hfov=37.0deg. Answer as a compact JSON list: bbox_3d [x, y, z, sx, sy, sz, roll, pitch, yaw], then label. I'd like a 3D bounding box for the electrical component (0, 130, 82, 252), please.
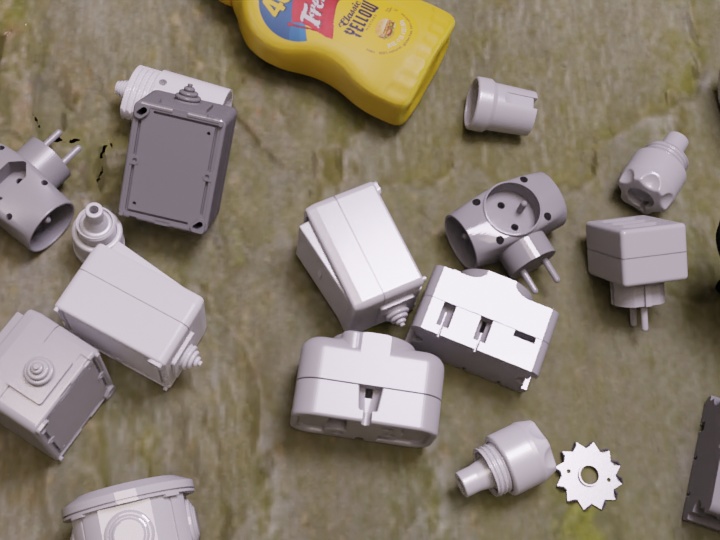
[{"bbox_3d":[-0.229,-0.065,0.747,0.077,0.043,0.079,38,70,9],"label":"electrical component"}]

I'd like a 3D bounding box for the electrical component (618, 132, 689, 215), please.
[{"bbox_3d":[0.222,-0.075,0.798,0.043,0.043,0.062,34,68,7],"label":"electrical component"}]

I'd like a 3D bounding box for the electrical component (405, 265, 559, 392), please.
[{"bbox_3d":[0.084,0.037,0.736,0.089,0.050,0.055,22,69,3],"label":"electrical component"}]

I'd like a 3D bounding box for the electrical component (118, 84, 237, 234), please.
[{"bbox_3d":[-0.122,-0.082,0.737,0.062,0.061,0.096,13,109,-1],"label":"electrical component"}]

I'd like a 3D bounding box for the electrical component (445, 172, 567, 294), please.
[{"bbox_3d":[0.113,-0.021,0.765,0.077,0.044,0.079,-26,74,-15],"label":"electrical component"}]

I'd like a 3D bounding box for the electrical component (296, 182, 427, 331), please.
[{"bbox_3d":[0.000,0.000,0.736,0.061,0.061,0.096,-22,73,-14],"label":"electrical component"}]

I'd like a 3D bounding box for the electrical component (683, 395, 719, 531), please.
[{"bbox_3d":[0.259,0.130,0.719,0.056,0.050,0.089,18,68,1],"label":"electrical component"}]

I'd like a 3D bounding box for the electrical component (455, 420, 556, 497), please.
[{"bbox_3d":[0.093,0.128,0.706,0.062,0.043,0.043,-23,73,-12],"label":"electrical component"}]

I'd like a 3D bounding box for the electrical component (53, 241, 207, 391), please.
[{"bbox_3d":[-0.141,0.032,0.709,0.096,0.061,0.061,28,69,5],"label":"electrical component"}]

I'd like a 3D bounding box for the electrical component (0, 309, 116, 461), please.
[{"bbox_3d":[-0.200,0.069,0.670,0.061,0.096,0.061,31,69,8],"label":"electrical component"}]

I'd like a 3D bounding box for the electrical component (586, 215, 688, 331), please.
[{"bbox_3d":[0.195,0.004,0.757,0.047,0.066,0.076,-7,99,-9],"label":"electrical component"}]

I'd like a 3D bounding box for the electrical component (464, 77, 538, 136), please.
[{"bbox_3d":[0.106,-0.121,0.806,0.046,0.040,0.040,9,68,-9],"label":"electrical component"}]

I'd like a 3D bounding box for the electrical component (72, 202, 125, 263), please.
[{"bbox_3d":[-0.178,-0.026,0.728,0.035,0.061,0.035,4,65,-8],"label":"electrical component"}]

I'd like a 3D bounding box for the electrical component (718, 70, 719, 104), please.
[{"bbox_3d":[0.309,-0.134,0.810,0.051,0.080,0.080,-9,70,-3],"label":"electrical component"}]

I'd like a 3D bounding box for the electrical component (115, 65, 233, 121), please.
[{"bbox_3d":[-0.137,-0.121,0.778,0.081,0.043,0.043,16,68,0],"label":"electrical component"}]

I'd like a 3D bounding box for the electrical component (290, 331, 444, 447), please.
[{"bbox_3d":[0.005,0.078,0.711,0.095,0.053,0.059,9,68,-2],"label":"electrical component"}]

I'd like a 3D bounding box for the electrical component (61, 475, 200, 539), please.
[{"bbox_3d":[-0.137,0.157,0.653,0.080,0.080,0.051,-12,76,-10],"label":"electrical component"}]
